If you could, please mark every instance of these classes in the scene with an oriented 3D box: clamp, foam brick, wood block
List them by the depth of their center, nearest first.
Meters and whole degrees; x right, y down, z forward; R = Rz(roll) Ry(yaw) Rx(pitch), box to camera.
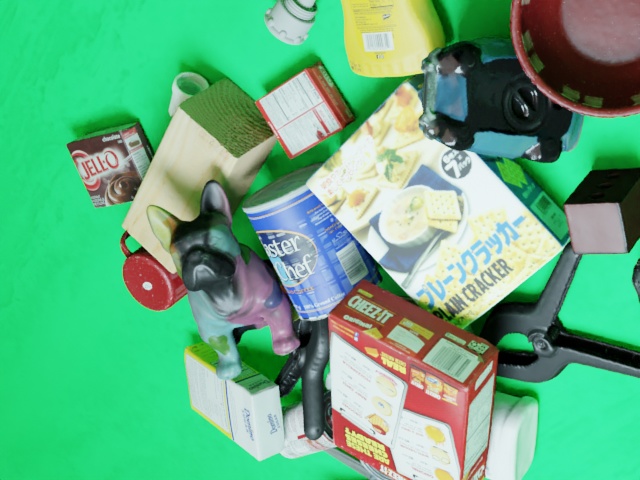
[{"bbox_3d":[0.259,-0.026,0.954,0.053,0.078,0.051,-2,115,35],"label":"foam brick"},{"bbox_3d":[0.239,0.102,1.078,0.164,0.036,0.210,50,137,-2],"label":"clamp"},{"bbox_3d":[-0.136,-0.070,1.206,0.090,0.090,0.206,42,134,7],"label":"wood block"},{"bbox_3d":[-0.010,0.144,1.247,0.120,0.039,0.172,45,128,48],"label":"clamp"}]

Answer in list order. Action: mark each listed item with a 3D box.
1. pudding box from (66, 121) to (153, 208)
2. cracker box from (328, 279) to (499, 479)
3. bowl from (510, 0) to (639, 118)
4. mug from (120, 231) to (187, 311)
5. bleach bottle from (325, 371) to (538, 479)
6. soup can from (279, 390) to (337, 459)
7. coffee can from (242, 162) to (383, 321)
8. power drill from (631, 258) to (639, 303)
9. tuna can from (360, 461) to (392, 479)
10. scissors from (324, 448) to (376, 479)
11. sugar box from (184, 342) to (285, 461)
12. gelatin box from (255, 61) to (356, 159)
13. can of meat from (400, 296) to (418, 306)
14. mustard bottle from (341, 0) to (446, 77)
[{"bbox_3d":[-0.251,-0.092,1.312,0.114,0.039,0.090,-8,112,39],"label":"pudding box"},{"bbox_3d":[0.093,0.162,1.093,0.164,0.072,0.214,26,141,28],"label":"cracker box"},{"bbox_3d":[0.238,-0.183,0.865,0.162,0.055,0.162,5,108,16],"label":"bowl"},{"bbox_3d":[-0.198,0.027,1.319,0.117,0.081,0.093,44,134,5],"label":"mug"},{"bbox_3d":[0.117,0.189,1.207,0.251,0.068,0.102,17,126,30],"label":"bleach bottle"},{"bbox_3d":[-0.009,0.229,1.318,0.102,0.068,0.068,-26,100,44],"label":"soup can"},{"bbox_3d":[-0.008,0.001,1.149,0.103,0.102,0.140,-14,109,41],"label":"coffee can"},{"bbox_3d":[0.386,0.081,0.944,0.188,0.057,0.184,-15,112,44],"label":"power drill"},{"bbox_3d":[0.088,0.254,1.287,0.086,0.033,0.086,18,127,26],"label":"tuna can"},{"bbox_3d":[0.082,0.320,1.346,0.202,0.016,0.096,14,125,29],"label":"scissors"},{"bbox_3d":[-0.109,0.198,1.340,0.176,0.048,0.093,22,124,50],"label":"sugar box"},{"bbox_3d":[-0.015,-0.136,1.118,0.089,0.030,0.073,-26,99,43],"label":"gelatin box"},{"bbox_3d":[0.076,0.110,1.190,0.102,0.057,0.084,4,117,34],"label":"can of meat"},{"bbox_3d":[0.054,-0.248,0.975,0.096,0.058,0.191,6,121,39],"label":"mustard bottle"}]
